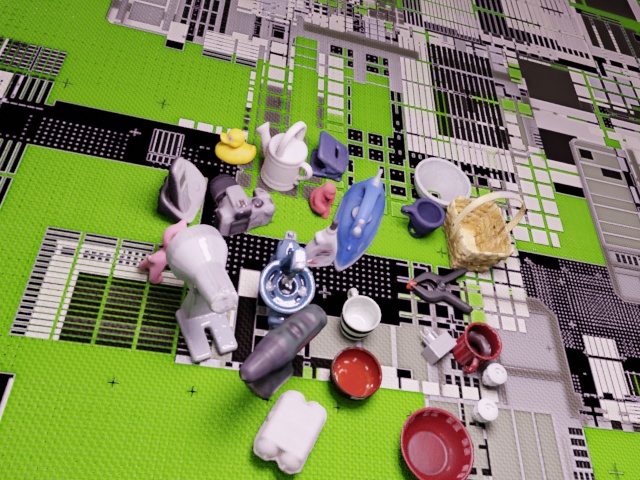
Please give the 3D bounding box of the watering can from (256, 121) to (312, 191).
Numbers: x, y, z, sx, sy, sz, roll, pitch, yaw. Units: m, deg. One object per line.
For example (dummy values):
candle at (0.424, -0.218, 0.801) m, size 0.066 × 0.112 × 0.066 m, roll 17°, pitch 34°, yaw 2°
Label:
watering can at (-0.089, -0.221, 1.424) m, size 0.173 × 0.194 × 0.101 m, roll 23°, pitch 53°, yaw -3°

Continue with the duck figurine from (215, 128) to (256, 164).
duck figurine at (-0.212, -0.246, 1.467) m, size 0.105 × 0.086 × 0.077 m, roll 9°, pitch 55°, yaw -13°

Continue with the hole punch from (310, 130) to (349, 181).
hole punch at (0.031, -0.227, 1.534) m, size 0.101 × 0.091 × 0.108 m, roll 12°, pitch 54°, yaw -11°

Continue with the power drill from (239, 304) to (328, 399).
power drill at (-0.083, 0.227, 1.111) m, size 0.075 × 0.208 × 0.230 m, roll 41°, pitch 54°, yaw 11°

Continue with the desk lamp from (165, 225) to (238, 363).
desk lamp at (-0.226, 0.104, 1.143) m, size 0.118 × 0.213 × 0.203 m, roll -16°, pitch 63°, yaw -27°

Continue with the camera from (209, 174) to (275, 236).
camera at (-0.194, -0.098, 1.362) m, size 0.143 × 0.100 × 0.136 m, roll -16°, pitch 64°, yaw -27°

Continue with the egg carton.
egg carton at (-0.057, 0.370, 1.110) m, size 0.107 × 0.069 × 0.150 m, roll 30°, pitch 53°, yaw 2°

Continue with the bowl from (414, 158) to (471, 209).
bowl at (0.328, -0.143, 1.588) m, size 0.168 × 0.074 × 0.167 m, roll 9°, pitch 55°, yaw -13°

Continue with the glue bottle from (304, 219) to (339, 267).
glue bottle at (0.012, 0.005, 1.318) m, size 0.078 × 0.173 × 0.037 m, roll -4°, pitch 58°, yaw -21°

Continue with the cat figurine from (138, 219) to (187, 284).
cat figurine at (-0.324, 0.017, 1.229) m, size 0.067 × 0.117 × 0.128 m, roll 41°, pitch 54°, yaw 11°

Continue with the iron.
iron at (0.101, -0.055, 1.408) m, size 0.118 × 0.141 × 0.258 m, roll 23°, pitch 53°, yaw -2°

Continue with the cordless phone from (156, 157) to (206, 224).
cordless phone at (-0.308, -0.139, 1.298) m, size 0.094 × 0.185 × 0.147 m, roll 16°, pitch 53°, yaw -8°

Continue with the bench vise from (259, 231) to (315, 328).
bench vise at (-0.075, 0.057, 1.223) m, size 0.122 × 0.219 × 0.207 m, roll -5°, pitch 59°, yaw -22°

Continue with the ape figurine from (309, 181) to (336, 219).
ape figurine at (0.014, -0.111, 1.448) m, size 0.078 × 0.092 × 0.076 m, roll -32°, pitch 71°, yaw -33°

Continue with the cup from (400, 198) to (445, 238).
cup at (0.254, -0.050, 1.487) m, size 0.118 × 0.095 × 0.091 m, roll 11°, pitch 54°, yaw -11°
